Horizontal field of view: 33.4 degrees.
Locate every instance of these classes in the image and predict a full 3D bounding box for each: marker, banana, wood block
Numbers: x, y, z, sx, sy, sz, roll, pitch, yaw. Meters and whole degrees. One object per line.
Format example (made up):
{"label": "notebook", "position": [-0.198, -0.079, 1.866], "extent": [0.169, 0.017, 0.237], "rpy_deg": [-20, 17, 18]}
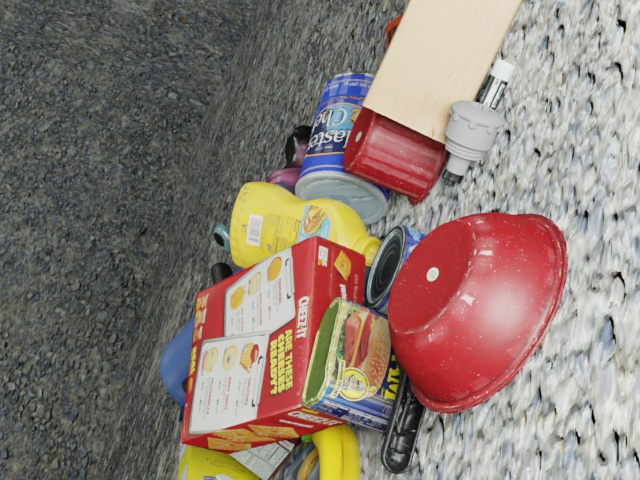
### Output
{"label": "marker", "position": [0.141, -0.103, 0.956], "extent": [0.020, 0.020, 0.121], "rpy_deg": [-110, 42, -71]}
{"label": "banana", "position": [0.011, 0.221, 0.947], "extent": [0.198, 0.037, 0.070], "rpy_deg": [-92, 23, -59]}
{"label": "wood block", "position": [0.127, -0.202, 0.969], "extent": [0.206, 0.091, 0.090], "rpy_deg": [-65, -4, 18]}

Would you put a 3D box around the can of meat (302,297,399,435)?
{"label": "can of meat", "position": [0.038, 0.107, 0.905], "extent": [0.058, 0.084, 0.102], "rpy_deg": [131, 156, -57]}

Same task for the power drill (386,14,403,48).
{"label": "power drill", "position": [0.137, -0.282, 1.162], "extent": [0.184, 0.057, 0.188], "rpy_deg": [-87, 21, -52]}

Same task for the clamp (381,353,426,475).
{"label": "clamp", "position": [0.090, 0.086, 0.832], "extent": [0.120, 0.039, 0.171], "rpy_deg": [-41, 31, 42]}

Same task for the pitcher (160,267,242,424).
{"label": "pitcher", "position": [-0.111, 0.135, 1.389], "extent": [0.243, 0.144, 0.149], "rpy_deg": [-50, 58, 48]}

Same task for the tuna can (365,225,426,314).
{"label": "tuna can", "position": [0.074, 0.030, 0.989], "extent": [0.086, 0.033, 0.086], "rpy_deg": [-160, 90, -77]}

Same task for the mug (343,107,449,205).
{"label": "mug", "position": [0.077, -0.102, 1.075], "extent": [0.093, 0.081, 0.117], "rpy_deg": [128, 159, -53]}

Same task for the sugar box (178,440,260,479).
{"label": "sugar box", "position": [-0.119, 0.279, 1.265], "extent": [0.176, 0.093, 0.048], "rpy_deg": [-102, 36, -67]}

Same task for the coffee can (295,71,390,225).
{"label": "coffee can", "position": [0.037, -0.101, 1.190], "extent": [0.103, 0.102, 0.140], "rpy_deg": [133, 154, -59]}

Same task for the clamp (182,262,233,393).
{"label": "clamp", "position": [-0.099, 0.109, 1.219], "extent": [0.210, 0.036, 0.164], "rpy_deg": [2, 81, 62]}

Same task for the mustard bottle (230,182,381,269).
{"label": "mustard bottle", "position": [-0.007, 0.001, 1.126], "extent": [0.192, 0.058, 0.096], "rpy_deg": [15, 101, 35]}

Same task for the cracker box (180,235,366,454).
{"label": "cracker box", "position": [-0.047, 0.108, 1.030], "extent": [0.214, 0.072, 0.164], "rpy_deg": [-26, 53, 48]}

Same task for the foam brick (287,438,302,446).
{"label": "foam brick", "position": [-0.027, 0.165, 1.118], "extent": [0.053, 0.051, 0.078], "rpy_deg": [-61, 2, 26]}

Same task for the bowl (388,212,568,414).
{"label": "bowl", "position": [0.097, 0.038, 0.755], "extent": [0.162, 0.055, 0.162], "rpy_deg": [-45, 26, 28]}

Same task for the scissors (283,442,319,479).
{"label": "scissors", "position": [-0.027, 0.250, 1.095], "extent": [0.096, 0.016, 0.202], "rpy_deg": [-79, 16, -56]}

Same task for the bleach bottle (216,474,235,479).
{"label": "bleach bottle", "position": [-0.138, 0.349, 1.033], "extent": [0.251, 0.068, 0.103], "rpy_deg": [-66, 14, 3]}

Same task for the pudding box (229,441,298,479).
{"label": "pudding box", "position": [-0.080, 0.204, 1.165], "extent": [0.039, 0.113, 0.090], "rpy_deg": [-53, -3, -40]}
